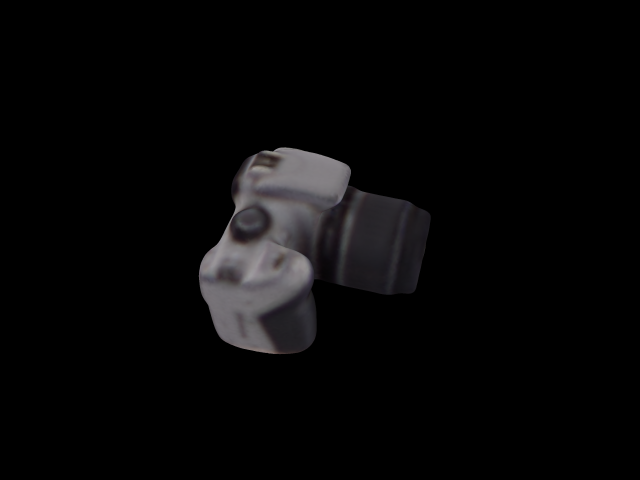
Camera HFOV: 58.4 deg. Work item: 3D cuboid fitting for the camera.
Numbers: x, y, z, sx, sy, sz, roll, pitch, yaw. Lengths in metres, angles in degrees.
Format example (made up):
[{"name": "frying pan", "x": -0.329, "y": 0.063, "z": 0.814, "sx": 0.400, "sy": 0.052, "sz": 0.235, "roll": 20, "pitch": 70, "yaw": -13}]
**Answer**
[{"name": "camera", "x": 0.004, "y": 0.001, "z": 0.400, "sx": 0.136, "sy": 0.101, "sz": 0.143, "roll": 12, "pitch": 50, "yaw": 10}]
